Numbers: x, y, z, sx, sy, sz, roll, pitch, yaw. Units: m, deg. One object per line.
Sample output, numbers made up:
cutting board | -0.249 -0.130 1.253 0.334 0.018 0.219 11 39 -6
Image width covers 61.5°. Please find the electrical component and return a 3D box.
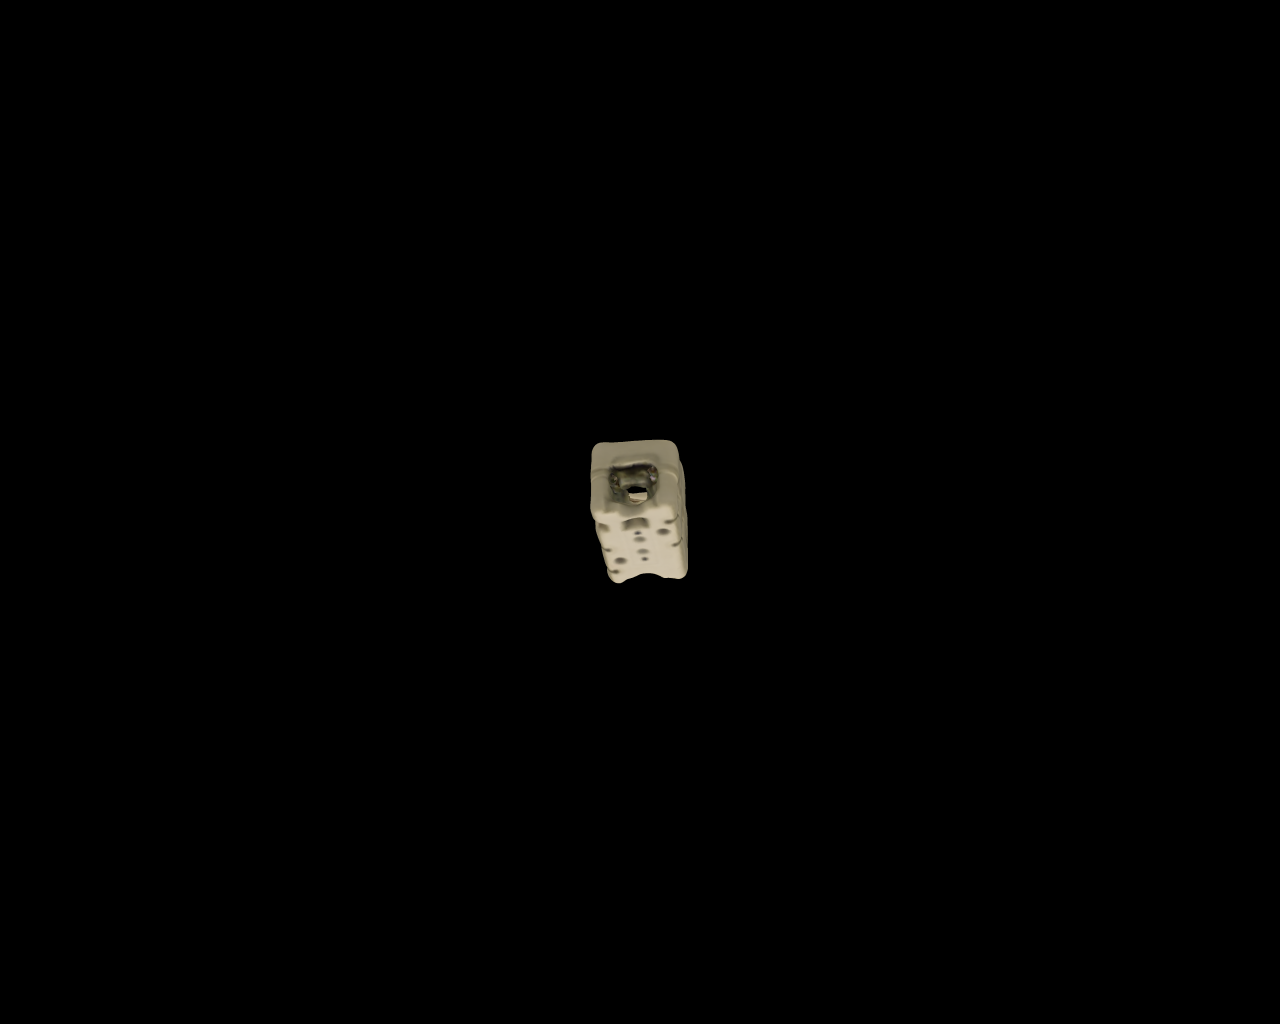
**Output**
electrical component | 0.001 -0.003 0.650 0.050 0.056 0.089 -3 -33 5
